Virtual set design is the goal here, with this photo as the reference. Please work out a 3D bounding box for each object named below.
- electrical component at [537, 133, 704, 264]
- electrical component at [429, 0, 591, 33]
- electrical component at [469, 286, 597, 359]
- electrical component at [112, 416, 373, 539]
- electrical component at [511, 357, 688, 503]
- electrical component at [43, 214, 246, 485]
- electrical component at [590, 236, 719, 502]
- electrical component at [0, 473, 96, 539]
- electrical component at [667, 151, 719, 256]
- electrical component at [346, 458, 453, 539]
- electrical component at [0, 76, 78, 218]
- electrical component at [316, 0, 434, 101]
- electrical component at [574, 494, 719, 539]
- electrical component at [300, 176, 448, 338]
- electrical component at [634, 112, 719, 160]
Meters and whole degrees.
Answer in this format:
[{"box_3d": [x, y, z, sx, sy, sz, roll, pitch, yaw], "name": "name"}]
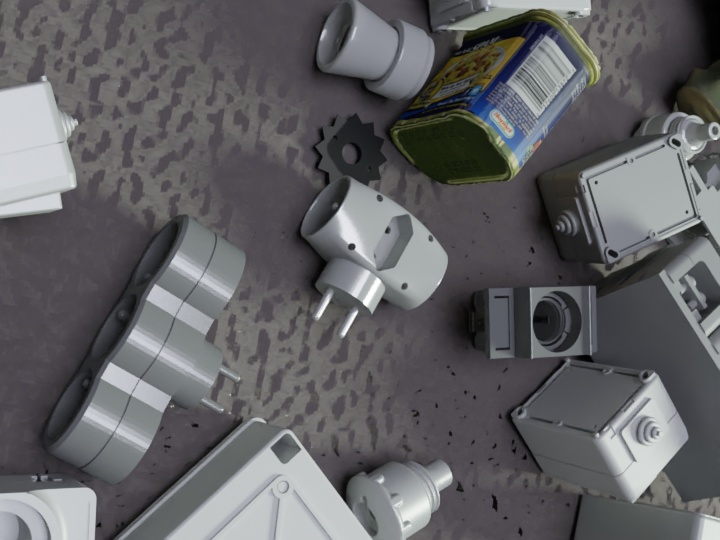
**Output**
[{"box_3d": [0.161, -0.044, 0.698, 0.096, 0.061, 0.061, -23, 101, -19], "name": "electrical component"}, {"box_3d": [0.084, -0.180, 0.654, 0.096, 0.062, 0.061, -5, 92, -28], "name": "electrical component"}, {"box_3d": [0.104, 0.031, 0.660, 0.081, 0.064, 0.042, 0, 90, -28], "name": "electrical component"}, {"box_3d": [-0.057, 0.154, 0.574, 0.109, 0.056, 0.108, -41, 108, -23], "name": "electrical component"}, {"box_3d": [0.154, 0.101, 0.667, 0.062, 0.096, 0.061, -41, 111, -23], "name": "electrical component"}, {"box_3d": [-0.096, 0.048, 0.557, 0.074, 0.052, 0.138, 34, 74, -24], "name": "electrical component"}, {"box_3d": [0.215, 0.063, 0.685, 0.062, 0.089, 0.150, -34, 92, -35], "name": "electrical component"}, {"box_3d": [-0.176, 0.127, 0.511, 0.089, 0.056, 0.050, 3, 87, -28], "name": "electrical component"}, {"box_3d": [0.240, -0.045, 0.748, 0.064, 0.042, 0.081, -46, 110, -25], "name": "electrical component"}, {"box_3d": [0.026, 0.131, 0.628, 0.062, 0.048, 0.048, -24, 100, -34], "name": "electrical component"}, {"box_3d": [-0.178, -0.051, 0.509, 0.096, 0.062, 0.061, -17, 97, -27], "name": "electrical component"}, {"box_3d": [0.009, -0.127, 0.622, 0.055, 0.045, 0.045, 18, 81, -28], "name": "electrical component"}, {"box_3d": [0.210, 0.186, 0.689, 0.109, 0.109, 0.056, 20, 77, -27], "name": "electrical component"}, {"box_3d": [0.000, 0.000, 0.615, 0.077, 0.043, 0.079, 37, 72, -23], "name": "electrical component"}, {"box_3d": [0.216, -0.090, 0.724, 0.035, 0.061, 0.035, 1, 89, -29], "name": "electrical component"}]
